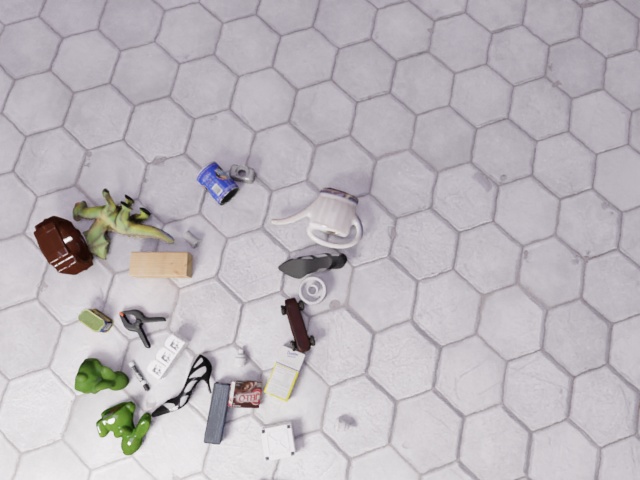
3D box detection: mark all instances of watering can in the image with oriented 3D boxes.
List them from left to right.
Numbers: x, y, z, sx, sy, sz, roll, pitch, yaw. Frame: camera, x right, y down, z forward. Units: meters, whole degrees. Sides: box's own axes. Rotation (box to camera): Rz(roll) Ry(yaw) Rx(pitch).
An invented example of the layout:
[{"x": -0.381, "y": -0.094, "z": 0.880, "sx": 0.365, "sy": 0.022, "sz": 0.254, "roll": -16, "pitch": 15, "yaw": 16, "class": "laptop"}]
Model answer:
[{"x": 0.006, "y": -0.098, "z": 1.954, "sx": 0.348, "sy": 0.103, "sz": 0.227, "roll": 18, "pitch": 77, "yaw": 1, "class": "watering can"}]

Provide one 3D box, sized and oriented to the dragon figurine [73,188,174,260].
[{"x": -0.765, "y": -0.036, "z": 1.932, "sx": 0.412, "sy": 0.122, "sz": 0.242, "roll": 39, "pitch": 94, "yaw": 10, "class": "dragon figurine"}]
